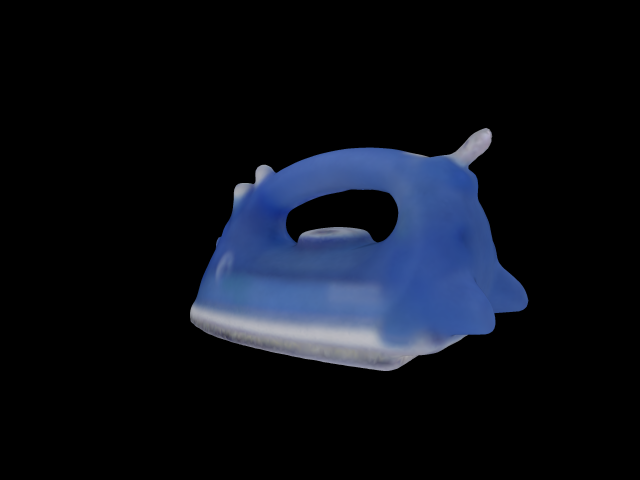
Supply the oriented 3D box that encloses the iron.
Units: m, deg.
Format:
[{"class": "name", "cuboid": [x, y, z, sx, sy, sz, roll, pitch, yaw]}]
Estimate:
[{"class": "iron", "cuboid": [0.004, 0.001, 0.400, 0.257, 0.141, 0.119, 2, 4, 31]}]
